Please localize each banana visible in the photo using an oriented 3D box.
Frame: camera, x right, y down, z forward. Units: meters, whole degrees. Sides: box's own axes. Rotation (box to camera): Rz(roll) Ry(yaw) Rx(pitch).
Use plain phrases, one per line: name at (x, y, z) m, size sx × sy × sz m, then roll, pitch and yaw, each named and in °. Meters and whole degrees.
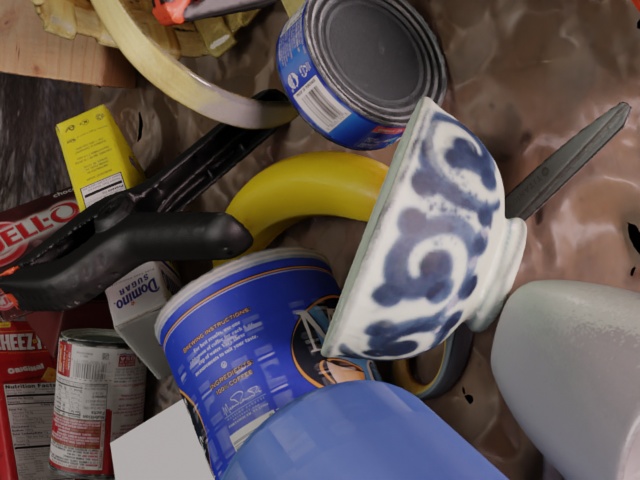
banana at (-0.013, -0.015, 0.629) m, size 0.198 × 0.037 × 0.069 m, roll -30°, pitch 79°, yaw 50°

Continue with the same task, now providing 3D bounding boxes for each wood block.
wood block at (-0.179, -0.222, 0.793) m, size 0.090 × 0.090 × 0.206 m, roll -47°, pitch -35°, yaw -80°

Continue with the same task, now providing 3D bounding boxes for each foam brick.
foam brick at (-0.200, 0.056, 0.867) m, size 0.078 × 0.052 × 0.051 m, roll 37°, pitch 118°, yaw 50°

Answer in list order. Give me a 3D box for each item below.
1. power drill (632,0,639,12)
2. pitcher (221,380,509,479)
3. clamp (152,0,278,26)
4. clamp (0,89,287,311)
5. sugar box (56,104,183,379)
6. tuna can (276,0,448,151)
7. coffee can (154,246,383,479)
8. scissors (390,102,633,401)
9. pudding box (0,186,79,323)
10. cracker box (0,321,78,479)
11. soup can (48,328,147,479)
power drill at (0.171, -0.163, 0.360) m, size 0.188 × 0.057 × 0.184 m, roll -47°, pitch 52°, yaw 42°
pitcher at (0.045, 0.157, 0.357) m, size 0.145 × 0.149 × 0.243 m, roll -62°, pitch 37°, yaw 12°
clamp at (-0.030, -0.182, 0.528) m, size 0.120 × 0.171 × 0.039 m, roll 48°, pitch 166°, yaw -12°
clamp at (-0.109, -0.004, 0.627) m, size 0.210 × 0.036 × 0.164 m, roll -29°, pitch 25°, yaw 16°
sugar box at (-0.132, 0.000, 0.746) m, size 0.093 × 0.048 × 0.176 m, roll 69°, pitch 175°, yaw -60°
tuna can at (0.021, -0.089, 0.541) m, size 0.034 × 0.085 × 0.086 m, roll -36°, pitch 60°, yaw 50°
coffee can at (-0.015, 0.089, 0.556) m, size 0.103 × 0.102 × 0.140 m, roll -49°, pitch 57°, yaw 41°
scissors at (0.081, 0.018, 0.512) m, size 0.202 × 0.016 × 0.096 m, roll -29°, pitch 67°, yaw 50°
pudding box at (-0.211, 0.006, 0.833) m, size 0.090 × 0.113 × 0.039 m, roll 51°, pitch 154°, yaw 41°
cracker box at (-0.281, 0.202, 0.955) m, size 0.164 × 0.071 × 0.214 m, roll -46°, pitch 52°, yaw 42°
soup can at (-0.167, 0.122, 0.804) m, size 0.069 × 0.068 × 0.102 m, roll 10°, pitch 95°, yaw 54°
